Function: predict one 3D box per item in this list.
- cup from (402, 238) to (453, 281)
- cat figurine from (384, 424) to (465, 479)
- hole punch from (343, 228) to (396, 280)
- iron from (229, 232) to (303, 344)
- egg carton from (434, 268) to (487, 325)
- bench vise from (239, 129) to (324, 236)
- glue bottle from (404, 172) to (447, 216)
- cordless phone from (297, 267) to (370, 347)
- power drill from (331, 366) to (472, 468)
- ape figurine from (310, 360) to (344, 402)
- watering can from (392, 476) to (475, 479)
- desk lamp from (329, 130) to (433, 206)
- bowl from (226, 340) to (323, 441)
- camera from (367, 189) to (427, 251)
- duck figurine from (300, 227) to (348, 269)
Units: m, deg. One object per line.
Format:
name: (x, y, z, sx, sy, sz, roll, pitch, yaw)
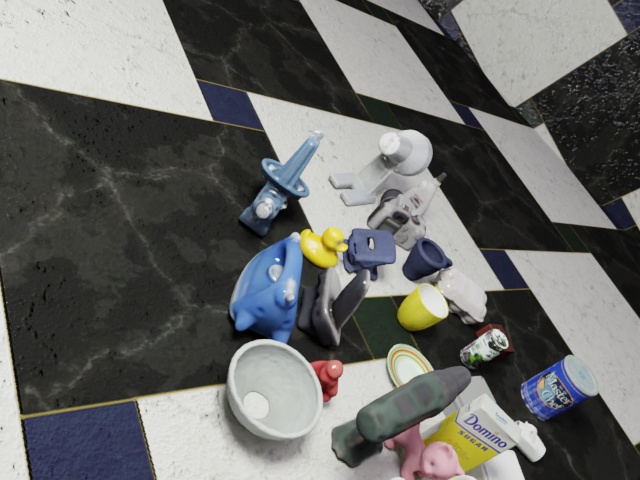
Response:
cup: (0.257, 0.059, 1.402, 0.118, 0.094, 0.091, 22, 40, -27)
cat figurine: (0.188, 0.369, 0.997, 0.067, 0.117, 0.127, -2, 55, -45)
hole punch: (0.111, 0.023, 1.303, 0.101, 0.091, 0.108, 23, 40, -25)
iron: (-0.073, 0.062, 1.044, 0.119, 0.141, 0.258, 28, 38, -19)
egg carton: (0.350, 0.139, 1.430, 0.150, 0.069, 0.107, 36, 36, -9)
bench vise: (-0.062, -0.116, 1.170, 0.122, 0.219, 0.207, 25, 39, -23)
glue bottle: (0.279, -0.123, 1.543, 0.078, 0.173, 0.037, 47, 36, 6)
cordless phone: (0.045, 0.099, 1.081, 0.094, 0.184, 0.147, 27, 38, -20)
power drill: (0.122, 0.288, 0.939, 0.230, 0.208, 0.075, -8, 59, -47)
ape figurine: (0.005, 0.235, 0.981, 0.078, 0.092, 0.076, 45, 35, 4)
watering can: (0.167, 0.418, 0.859, 0.173, 0.193, 0.101, 19, 42, -30)
desk lamp: (0.166, -0.193, 1.474, 0.204, 0.213, 0.118, -13, 62, -49)
bowl: (-0.082, 0.246, 0.903, 0.168, 0.074, 0.167, 26, 39, -22)
camera: (0.207, -0.070, 1.482, 0.143, 0.100, 0.137, 31, 37, -16)
duck figurine: (0.011, 0.004, 1.232, 0.105, 0.086, 0.077, 35, 36, -10)
